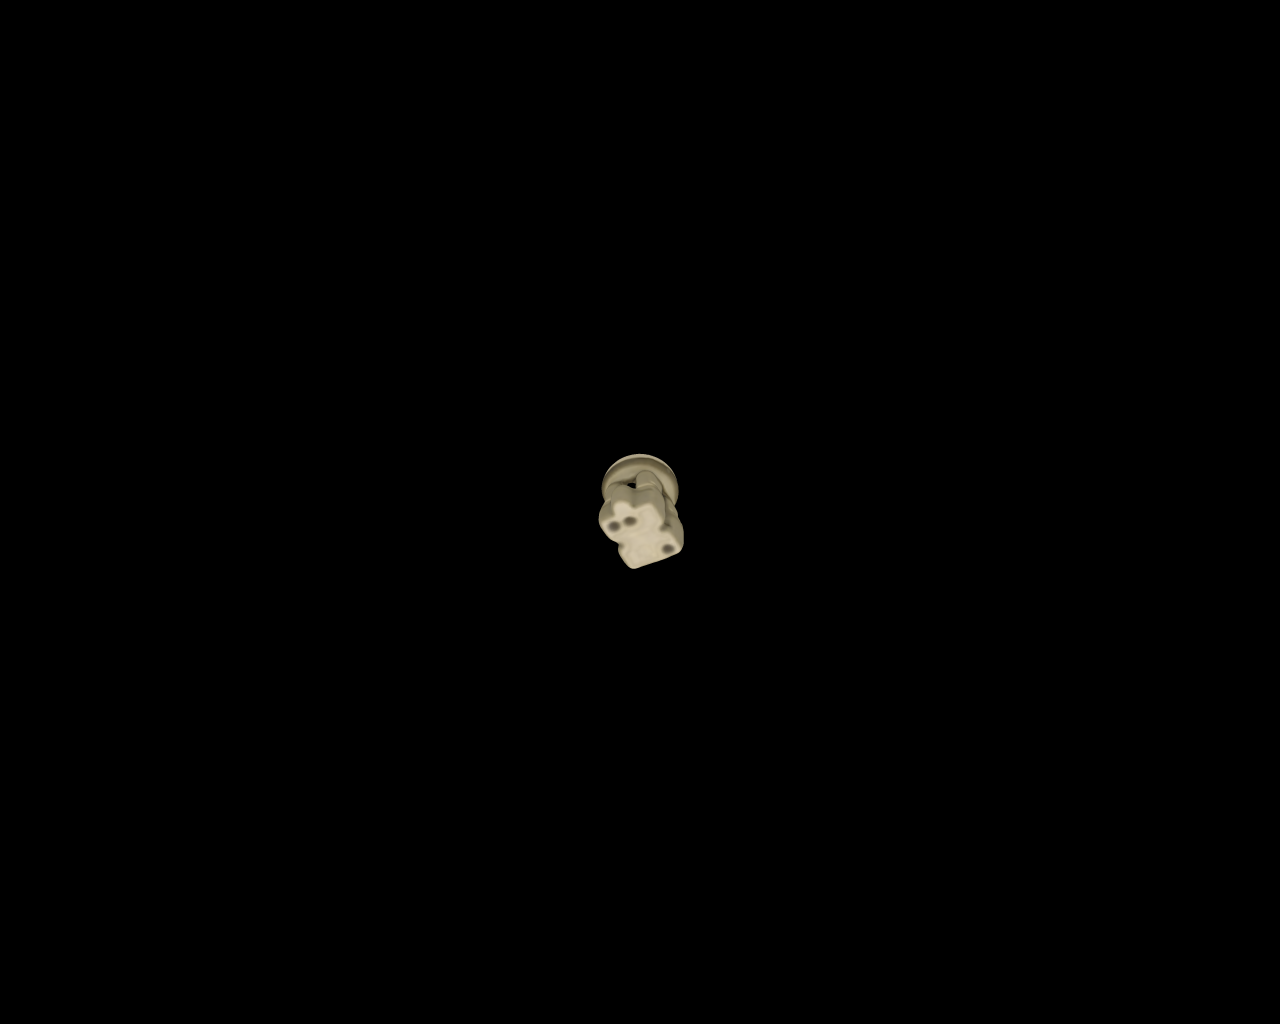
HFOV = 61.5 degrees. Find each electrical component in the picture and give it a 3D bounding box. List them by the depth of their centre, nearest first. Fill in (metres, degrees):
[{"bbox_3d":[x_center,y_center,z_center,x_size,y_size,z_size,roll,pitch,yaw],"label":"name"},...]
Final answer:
[{"bbox_3d":[0.001,-0.003,0.650,0.048,0.066,0.055,-21,36,16],"label":"electrical component"}]
